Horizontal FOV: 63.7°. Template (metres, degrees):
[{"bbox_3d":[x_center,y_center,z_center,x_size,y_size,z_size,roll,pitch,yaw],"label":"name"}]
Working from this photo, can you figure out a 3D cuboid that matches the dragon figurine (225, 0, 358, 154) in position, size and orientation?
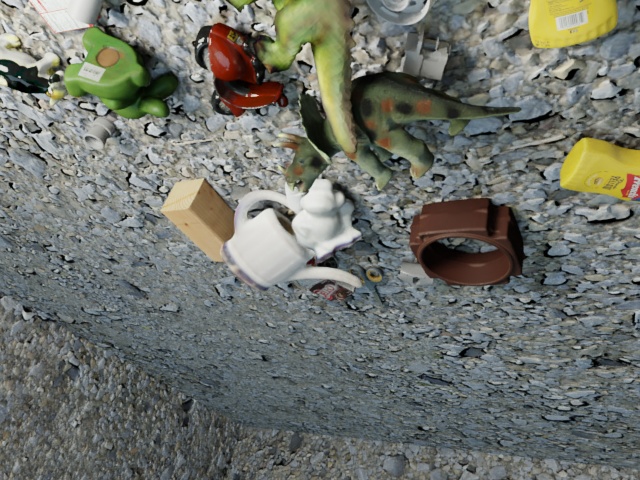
[{"bbox_3d":[0.023,-0.310,0.607,0.240,0.405,0.125,-18,27,37],"label":"dragon figurine"}]

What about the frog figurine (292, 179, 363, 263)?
[{"bbox_3d":[0.003,-0.054,1.068,0.137,0.157,0.125,-22,20,10],"label":"frog figurine"}]

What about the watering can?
[{"bbox_3d":[-0.076,0.042,1.179,0.222,0.344,0.106,-37,20,16],"label":"watering can"}]
